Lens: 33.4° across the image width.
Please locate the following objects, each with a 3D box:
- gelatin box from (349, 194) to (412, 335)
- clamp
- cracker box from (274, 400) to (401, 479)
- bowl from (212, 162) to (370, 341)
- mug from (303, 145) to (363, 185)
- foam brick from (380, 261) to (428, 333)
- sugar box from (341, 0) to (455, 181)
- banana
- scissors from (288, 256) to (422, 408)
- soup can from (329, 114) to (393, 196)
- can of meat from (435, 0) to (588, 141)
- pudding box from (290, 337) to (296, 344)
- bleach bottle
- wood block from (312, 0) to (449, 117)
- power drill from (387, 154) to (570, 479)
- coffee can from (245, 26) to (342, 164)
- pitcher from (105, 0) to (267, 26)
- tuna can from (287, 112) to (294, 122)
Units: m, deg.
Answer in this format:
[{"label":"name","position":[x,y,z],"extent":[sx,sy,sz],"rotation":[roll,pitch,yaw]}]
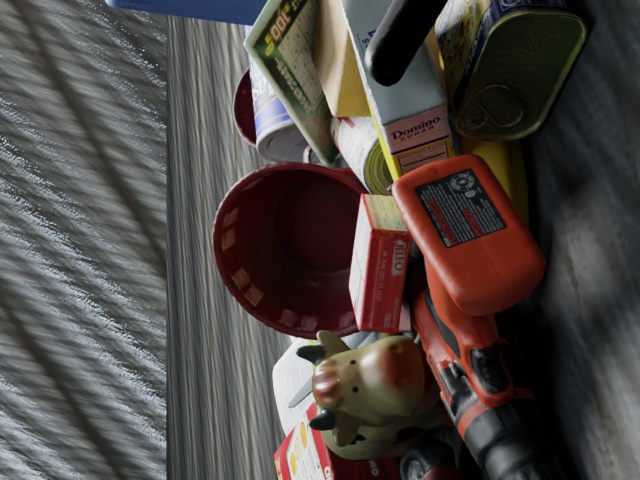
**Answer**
[{"label":"gelatin box","position":[0.041,0.015,0.738],"extent":[0.089,0.030,0.073],"rotation":[-100,16,-72]},{"label":"clamp","position":[0.089,-0.186,0.593],"extent":[0.036,0.165,0.210],"rotation":[37,-142,-44]},{"label":"cracker box","position":[0.021,0.252,1.011],"extent":[0.214,0.072,0.164],"rotation":[117,142,-63]},{"label":"bowl","position":[-0.006,0.001,0.889],"extent":[0.055,0.162,0.162],"rotation":[-58,-24,-60]},{"label":"mug","position":[0.015,-0.036,0.975],"extent":[0.093,0.081,0.117],"rotation":[131,135,-71]},{"label":"foam brick","position":[0.077,0.043,0.792],"extent":[0.078,0.053,0.051],"rotation":[159,108,-76]},{"label":"sugar box","position":[0.056,-0.082,0.688],"extent":[0.176,0.048,0.093],"rotation":[54,-162,-67]},{"label":"banana","position":[0.105,-0.060,0.694],"extent":[0.070,0.037,0.198],"rotation":[126,139,-68]},{"label":"scissors","position":[0.035,0.102,0.911],"extent":[0.202,0.016,0.096],"rotation":[-60,40,25]},{"label":"soup can","position":[0.052,-0.077,0.844],"extent":[0.102,0.068,0.068],"rotation":[-119,29,-61]},{"label":"can of meat","position":[0.108,-0.123,0.632],"extent":[0.102,0.057,0.084],"rotation":[106,159,-52]},{"label":"pudding box","position":[-0.018,0.067,1.225],"extent":[0.113,0.039,0.090],"rotation":[-120,31,-59]},{"label":"bleach bottle","position":[0.016,0.126,1.047],"extent":[0.251,0.068,0.102],"rotation":[125,133,-63]},{"label":"wood block","position":[0.056,-0.199,0.759],"extent":[0.090,0.090,0.206],"rotation":[-107,20,-48]},{"label":"power drill","position":[0.095,0.058,0.619],"extent":[0.187,0.057,0.184],"rotation":[78,169,-48]},{"label":"coffee can","position":[-0.017,-0.157,1.047],"extent":[0.103,0.102,0.140],"rotation":[123,143,-67]},{"label":"pitcher","position":[-0.062,-0.247,0.918],"extent":[0.149,0.242,0.145],"rotation":[115,151,-54]},{"label":"tuna can","position":[0.011,-0.136,0.970],"extent":[0.034,0.086,0.086],"rotation":[127,139,-67]}]
